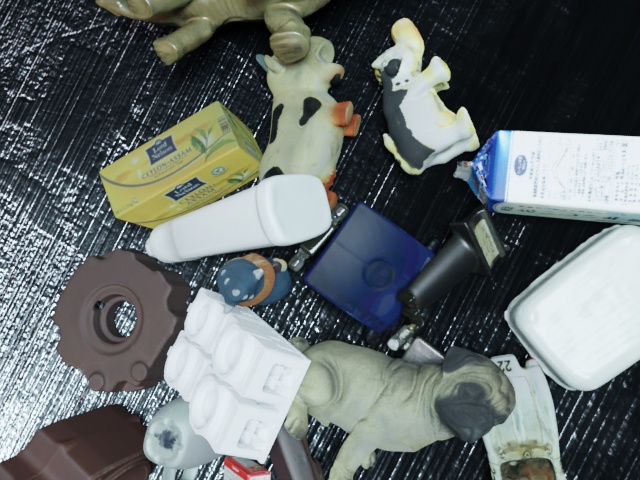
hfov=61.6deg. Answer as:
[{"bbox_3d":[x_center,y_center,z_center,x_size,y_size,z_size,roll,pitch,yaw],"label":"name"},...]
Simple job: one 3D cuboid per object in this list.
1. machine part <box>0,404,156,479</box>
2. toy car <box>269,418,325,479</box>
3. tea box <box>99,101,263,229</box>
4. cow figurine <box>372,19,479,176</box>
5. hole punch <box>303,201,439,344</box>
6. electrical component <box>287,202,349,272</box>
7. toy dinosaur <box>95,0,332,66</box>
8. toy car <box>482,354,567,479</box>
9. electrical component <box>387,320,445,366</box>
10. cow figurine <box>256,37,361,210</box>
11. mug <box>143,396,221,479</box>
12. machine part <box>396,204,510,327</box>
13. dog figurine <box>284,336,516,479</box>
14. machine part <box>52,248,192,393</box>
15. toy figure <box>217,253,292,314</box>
[{"bbox_3d":[-0.277,0.288,0.573,0.087,0.201,0.201,34,92,13],"label":"machine part"},{"bbox_3d":[-0.025,0.241,0.574,0.053,0.089,0.202,-15,75,-33],"label":"toy car"},{"bbox_3d":[-0.160,-0.083,0.646,0.170,0.098,0.068,-27,76,12],"label":"tea box"},{"bbox_3d":[0.102,-0.160,0.605,0.098,0.068,0.167,-28,76,16],"label":"cow figurine"},{"bbox_3d":[0.055,0.030,0.580,0.116,0.092,0.142,35,89,12],"label":"hole punch"},{"bbox_3d":[-0.001,-0.002,0.609,0.021,0.063,0.094,40,87,5],"label":"electrical component"},{"bbox_3d":[-0.042,-0.293,0.599,0.472,0.104,0.198,3,50,17],"label":"toy dinosaur"},{"bbox_3d":[0.201,0.215,0.530,0.074,0.056,0.201,-11,80,13],"label":"toy car"},{"bbox_3d":[0.108,0.133,0.572,0.102,0.045,0.078,43,93,16],"label":"electrical component"},{"bbox_3d":[-0.022,-0.139,0.627,0.127,0.085,0.194,14,90,14],"label":"cow figurine"},{"bbox_3d":[-0.151,0.223,0.597,0.081,0.107,0.109,20,86,18],"label":"mug"},{"bbox_3d":[0.136,0.029,0.555,0.139,0.084,0.039,-43,35,-10],"label":"machine part"},{"bbox_3d":[0.069,0.134,0.525,0.190,0.121,0.172,-39,88,20],"label":"dog figurine"},{"bbox_3d":[-0.245,0.097,0.666,0.180,0.056,0.179,-2,80,15],"label":"machine part"},{"bbox_3d":[-0.073,0.045,0.575,0.058,0.154,0.064,17,88,14],"label":"toy figure"}]
